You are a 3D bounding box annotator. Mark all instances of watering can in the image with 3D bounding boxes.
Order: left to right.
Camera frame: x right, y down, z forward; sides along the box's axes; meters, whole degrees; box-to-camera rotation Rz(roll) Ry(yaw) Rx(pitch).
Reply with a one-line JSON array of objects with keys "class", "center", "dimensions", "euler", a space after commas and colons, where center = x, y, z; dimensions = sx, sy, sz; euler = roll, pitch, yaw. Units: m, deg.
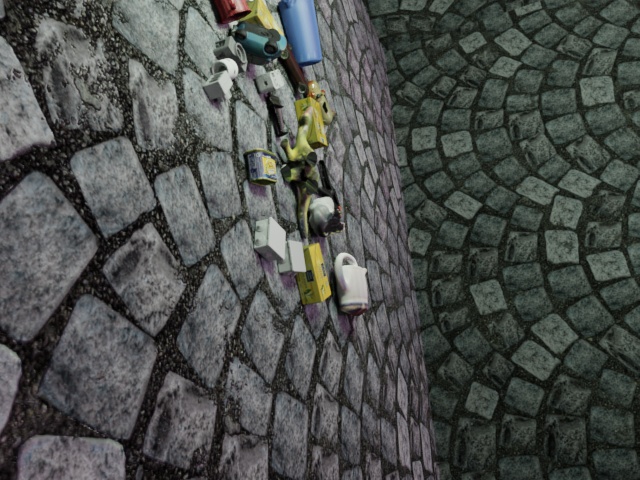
[{"class": "watering can", "center": [0.128, 0.168, 1.888], "dimensions": [0.344, 0.103, 0.227], "euler": [30, 51, -64]}]

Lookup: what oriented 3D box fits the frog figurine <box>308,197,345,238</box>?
[{"class": "frog figurine", "center": [0.005, -0.089, 1.767], "dimensions": [0.135, 0.122, 0.162], "euler": [40, 5, -47]}]

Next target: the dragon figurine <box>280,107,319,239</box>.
[{"class": "dragon figurine", "center": [-0.044, -0.229, 1.696], "dimensions": [0.246, 0.122, 0.405], "euler": [-57, 148, -72]}]
